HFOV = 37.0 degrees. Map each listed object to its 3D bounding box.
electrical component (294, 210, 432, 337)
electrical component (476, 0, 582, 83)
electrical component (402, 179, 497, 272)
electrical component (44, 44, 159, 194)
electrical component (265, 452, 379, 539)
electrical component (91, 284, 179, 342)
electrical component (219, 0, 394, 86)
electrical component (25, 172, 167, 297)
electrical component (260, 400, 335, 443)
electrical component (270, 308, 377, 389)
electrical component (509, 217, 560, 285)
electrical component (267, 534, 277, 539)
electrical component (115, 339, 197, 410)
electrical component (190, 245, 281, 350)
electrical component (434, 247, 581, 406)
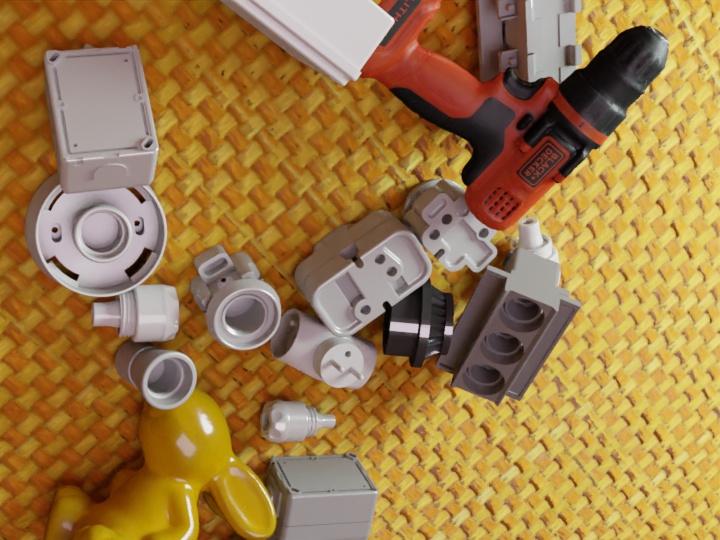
[{"bbox_3d":[0.000,0.000,0.844,0.095,0.059,0.053,-35,121,-4],"label":"electrical component"},{"bbox_3d":[0.133,-0.167,0.820,0.079,0.063,0.121,-15,118,-15],"label":"electrical component"},{"bbox_3d":[0.068,-0.039,0.855,0.058,0.057,0.078,-45,121,2],"label":"electrical component"},{"bbox_3d":[-0.175,-0.104,0.717,0.062,0.061,0.096,-8,71,-18],"label":"electrical component"},{"bbox_3d":[-0.042,0.198,0.917,0.096,0.061,0.061,2,112,-22],"label":"electrical component"},{"bbox_3d":[-0.168,0.032,0.802,0.062,0.043,0.043,0,113,-20],"label":"electrical component"},{"bbox_3d":[-0.048,-0.182,0.714,0.109,0.109,0.056,33,95,-30],"label":"electrical component"},{"bbox_3d":[-0.187,-0.028,0.769,0.099,0.064,0.099,-4,101,-20],"label":"electrical component"},{"bbox_3d":[-0.050,0.126,0.897,0.061,0.035,0.035,4,112,-26],"label":"electrical component"},{"bbox_3d":[-0.022,0.069,0.856,0.077,0.079,0.043,25,94,-29],"label":"electrical component"},{"bbox_3d":[0.145,-0.013,0.906,0.043,0.043,0.062,-18,117,-13],"label":"electrical component"},{"bbox_3d":[-0.061,0.267,0.917,0.060,0.108,0.108,-45,121,-5],"label":"electrical component"},{"bbox_3d":[-0.158,0.075,0.812,0.044,0.065,0.044,-10,107,-34],"label":"electrical component"},{"bbox_3d":[-0.093,0.026,0.821,0.058,0.057,0.078,-31,121,-6],"label":"electrical component"},{"bbox_3d":[0.121,0.046,0.885,0.079,0.063,0.121,22,132,-1],"label":"electrical component"}]
